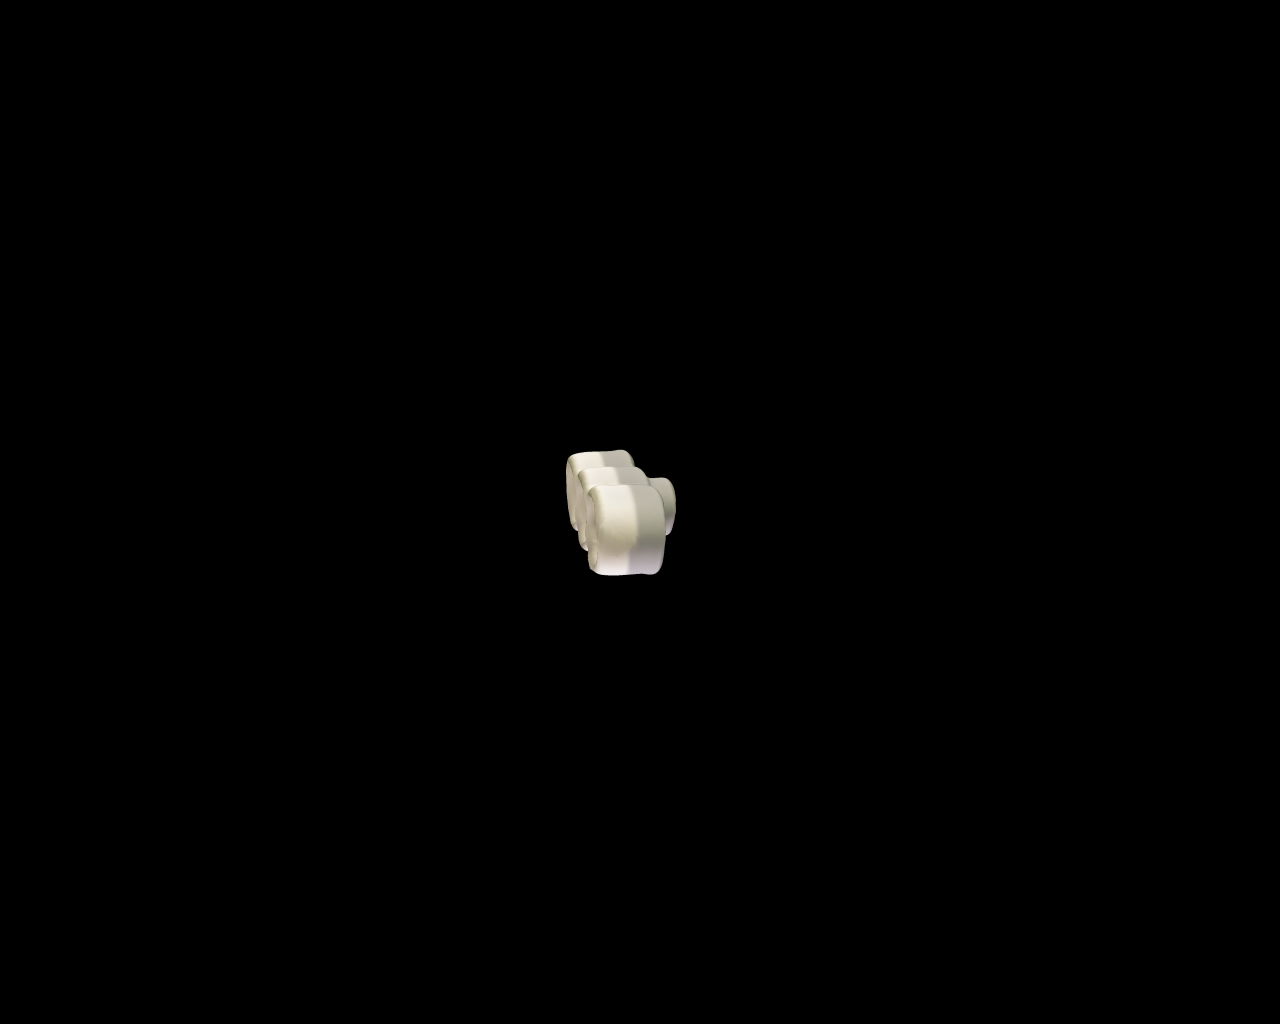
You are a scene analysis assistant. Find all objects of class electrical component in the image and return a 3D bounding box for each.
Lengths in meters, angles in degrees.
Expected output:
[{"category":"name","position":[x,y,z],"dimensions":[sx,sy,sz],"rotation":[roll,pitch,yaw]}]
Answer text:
[{"category":"electrical component","position":[0.001,-0.003,0.650],"dimensions":[0.074,0.052,0.138],"rotation":[-3,16,-11]}]
